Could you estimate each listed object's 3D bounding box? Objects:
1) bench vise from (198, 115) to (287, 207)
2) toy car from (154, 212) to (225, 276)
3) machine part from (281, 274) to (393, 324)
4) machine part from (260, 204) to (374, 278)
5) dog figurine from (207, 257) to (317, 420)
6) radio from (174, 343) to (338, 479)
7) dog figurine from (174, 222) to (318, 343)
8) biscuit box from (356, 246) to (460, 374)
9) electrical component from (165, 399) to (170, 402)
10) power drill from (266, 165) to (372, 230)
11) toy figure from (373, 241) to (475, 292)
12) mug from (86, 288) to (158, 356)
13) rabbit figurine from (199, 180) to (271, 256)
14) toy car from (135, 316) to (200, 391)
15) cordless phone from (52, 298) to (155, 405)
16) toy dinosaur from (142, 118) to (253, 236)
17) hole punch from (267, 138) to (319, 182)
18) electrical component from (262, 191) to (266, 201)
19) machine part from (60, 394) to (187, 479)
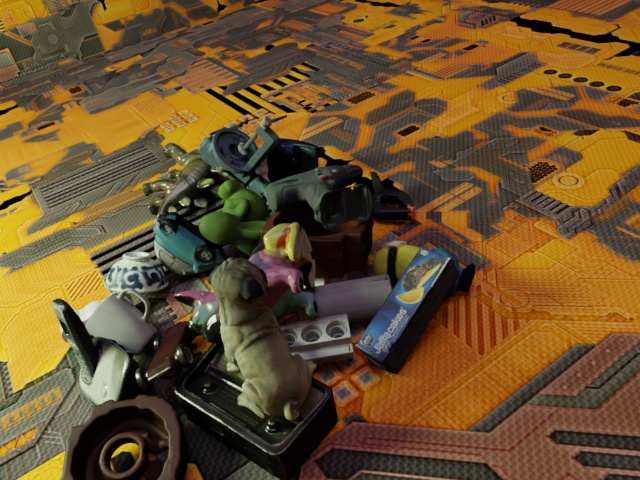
[{"bbox_3d":[-0.158,-0.182,1.220,0.240,0.223,0.129,-40,5,44],"label":"bench vise"},{"bbox_3d":[-0.282,0.019,1.105,0.103,0.161,0.109,-54,19,8],"label":"toy car"},{"bbox_3d":[0.044,0.110,0.936,0.243,0.079,0.079,-11,38,1],"label":"machine part"},{"bbox_3d":[-0.002,-0.003,1.049,0.202,0.087,0.201,1,24,14],"label":"machine part"},{"bbox_3d":[-0.082,0.133,0.728,0.121,0.190,0.173,-33,44,-25],"label":"dog figurine"},{"bbox_3d":[-0.100,0.243,0.805,0.230,0.073,0.131,17,46,34],"label":"radio"},{"bbox_3d":[-0.122,0.072,0.885,0.219,0.108,0.191,-11,53,10],"label":"dog figurine"},{"bbox_3d":[0.142,0.111,0.862,0.059,0.062,0.202,25,74,39],"label":"biscuit box"},{"bbox_3d":[-0.261,0.278,0.844,0.094,0.021,0.063,-6,37,14],"label":"electrical component"},{"bbox_3d":[0.022,-0.097,1.056,0.232,0.085,0.207,-15,30,-20],"label":"power drill"},{"bbox_3d":[0.183,0.053,0.969,0.180,0.082,0.089,17,49,28],"label":"toy figure"},{"bbox_3d":[-0.341,0.147,0.960,0.107,0.081,0.109,36,90,0],"label":"mug"},{"bbox_3d":[-0.181,-0.028,1.131,0.159,0.121,0.170,34,28,7],"label":"rabbit figurine"},{"bbox_3d":[-0.241,0.186,0.885,0.089,0.053,0.202,-28,13,-1],"label":"toy car"},{"bbox_3d":[-0.357,0.177,0.856,0.147,0.184,0.089,13,39,45],"label":"cordless phone"},{"bbox_3d":[-0.306,-0.181,1.384,0.199,0.104,0.471,7,50,12],"label":"toy dinosaur"},{"bbox_3d":[-0.065,-0.183,1.299,0.116,0.142,0.092,34,53,31],"label":"hole punch"},{"bbox_3d":[-0.085,-0.075,1.192,0.078,0.102,0.045,17,49,46],"label":"electrical component"},{"bbox_3d":[-0.272,0.307,0.756,0.179,0.056,0.179,-2,52,2],"label":"machine part"}]
